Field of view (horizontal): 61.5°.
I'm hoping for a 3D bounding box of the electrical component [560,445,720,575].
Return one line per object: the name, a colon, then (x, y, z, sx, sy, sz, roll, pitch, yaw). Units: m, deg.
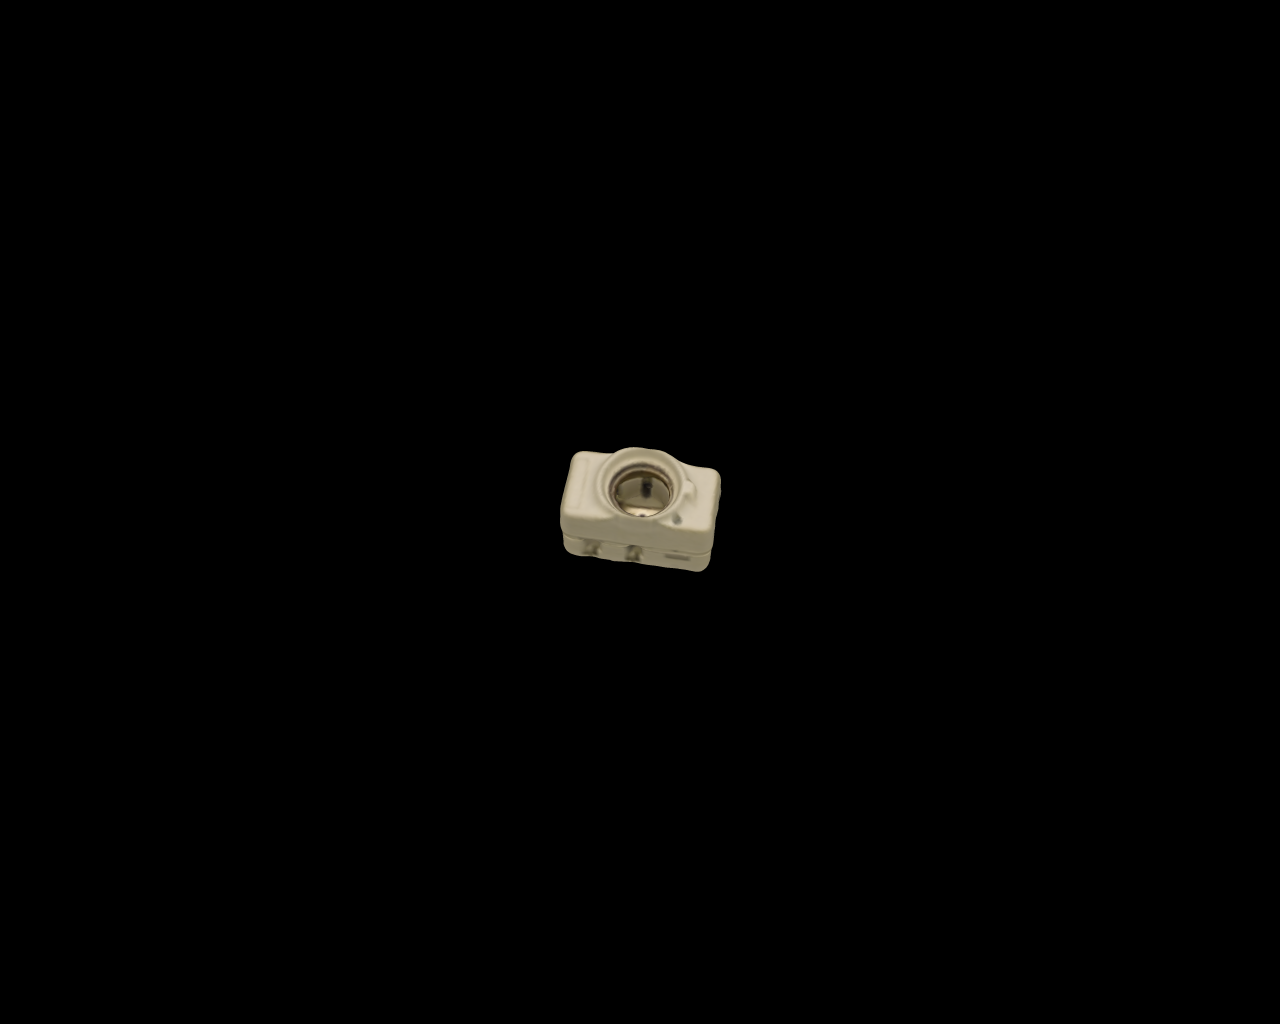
electrical component: (0.001, -0.003, 0.650, 0.089, 0.050, 0.055, 8, -33, 5)
